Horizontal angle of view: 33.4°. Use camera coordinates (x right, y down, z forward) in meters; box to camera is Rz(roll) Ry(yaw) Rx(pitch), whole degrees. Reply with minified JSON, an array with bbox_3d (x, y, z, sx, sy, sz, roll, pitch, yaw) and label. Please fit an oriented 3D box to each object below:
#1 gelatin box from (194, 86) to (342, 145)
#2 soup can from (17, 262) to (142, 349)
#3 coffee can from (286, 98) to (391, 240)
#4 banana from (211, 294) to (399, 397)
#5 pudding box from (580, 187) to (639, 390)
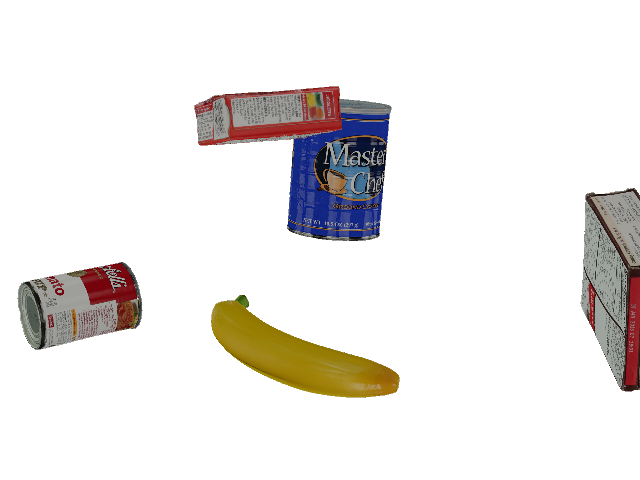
[{"bbox_3d":[-0.035,-0.079,0.678,0.073,0.030,0.089,-6,5,-18],"label":"gelatin box"},{"bbox_3d":[-0.235,0.063,1.039,0.102,0.068,0.069,-12,6,-32],"label":"soup can"},{"bbox_3d":[0.019,-0.078,1.147,0.103,0.140,0.103,4,12,-1],"label":"coffee can"},{"bbox_3d":[-0.028,0.082,0.841,0.069,0.037,0.198,-26,35,-34],"label":"banana"},{"bbox_3d":[0.199,0.029,0.687,0.039,0.090,0.113,-4,27,0],"label":"pudding box"}]
